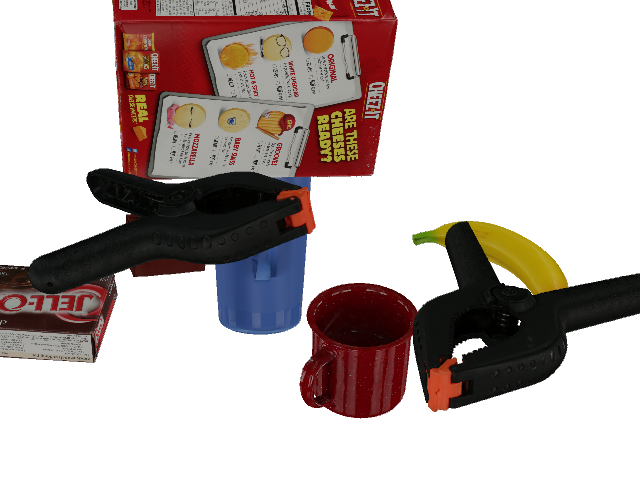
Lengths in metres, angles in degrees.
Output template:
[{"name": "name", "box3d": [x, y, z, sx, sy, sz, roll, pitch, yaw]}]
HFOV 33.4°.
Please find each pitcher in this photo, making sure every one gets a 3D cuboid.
[{"name": "pitcher", "box3d": [-0.076, -0.006, 1.356, 0.145, 0.243, 0.148, 10, 15, 36]}]

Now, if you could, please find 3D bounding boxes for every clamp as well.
[{"name": "clamp", "box3d": [0.113, 0.044, 0.686, 0.165, 0.036, 0.209, 18, 31, 34]}, {"name": "clamp", "box3d": [-0.092, -0.007, 0.652, 0.172, 0.039, 0.120, -1, 41, 22]}]

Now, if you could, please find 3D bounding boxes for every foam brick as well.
[{"name": "foam brick", "box3d": [-0.162, 0.002, 1.116, 0.078, 0.051, 0.053, -5, 23, -18]}]

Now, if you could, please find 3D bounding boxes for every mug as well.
[{"name": "mug", "box3d": [0.026, 0.100, 0.894, 0.093, 0.081, 0.117, 25, 40, 31]}]

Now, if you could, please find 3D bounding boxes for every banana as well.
[{"name": "banana", "box3d": [0.180, 0.019, 1.043, 0.069, 0.037, 0.198, -37, 37, -22]}]

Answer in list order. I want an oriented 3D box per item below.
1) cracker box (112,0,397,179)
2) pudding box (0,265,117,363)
[{"name": "cracker box", "box3d": [-0.057, -0.130, 0.866, 0.213, 0.072, 0.164, -2, -43, -9]}, {"name": "pudding box", "box3d": [-0.240, 0.062, 0.921, 0.113, 0.039, 0.090, 1, 32, 1]}]
